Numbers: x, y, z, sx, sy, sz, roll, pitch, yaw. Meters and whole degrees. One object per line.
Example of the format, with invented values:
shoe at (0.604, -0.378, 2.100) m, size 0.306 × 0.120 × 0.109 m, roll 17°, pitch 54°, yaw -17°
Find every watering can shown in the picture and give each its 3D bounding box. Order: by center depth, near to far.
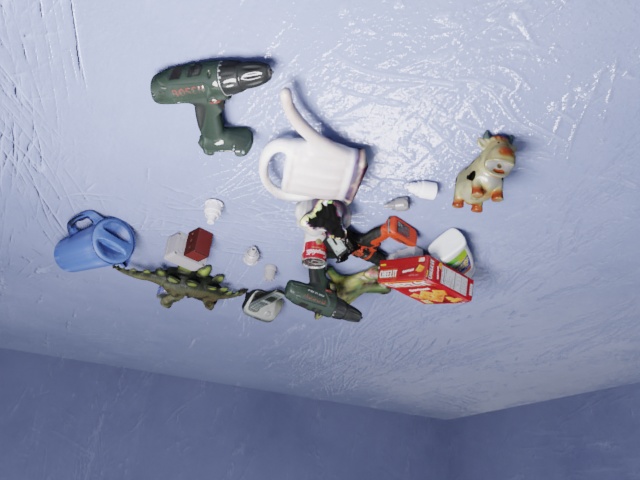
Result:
watering can at (-0.008, -0.168, 1.050) m, size 0.224 × 0.106 × 0.340 m, roll 8°, pitch 152°, yaw -8°

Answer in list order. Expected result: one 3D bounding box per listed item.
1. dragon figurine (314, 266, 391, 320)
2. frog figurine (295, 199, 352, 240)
dragon figurine at (0.116, 0.178, 1.685) m, size 0.243 × 0.125 × 0.402 m, roll 0°, pitch 153°, yaw -8°
frog figurine at (0.004, -0.064, 1.277) m, size 0.137 × 0.122 × 0.160 m, roll 0°, pitch -172°, yaw -10°
